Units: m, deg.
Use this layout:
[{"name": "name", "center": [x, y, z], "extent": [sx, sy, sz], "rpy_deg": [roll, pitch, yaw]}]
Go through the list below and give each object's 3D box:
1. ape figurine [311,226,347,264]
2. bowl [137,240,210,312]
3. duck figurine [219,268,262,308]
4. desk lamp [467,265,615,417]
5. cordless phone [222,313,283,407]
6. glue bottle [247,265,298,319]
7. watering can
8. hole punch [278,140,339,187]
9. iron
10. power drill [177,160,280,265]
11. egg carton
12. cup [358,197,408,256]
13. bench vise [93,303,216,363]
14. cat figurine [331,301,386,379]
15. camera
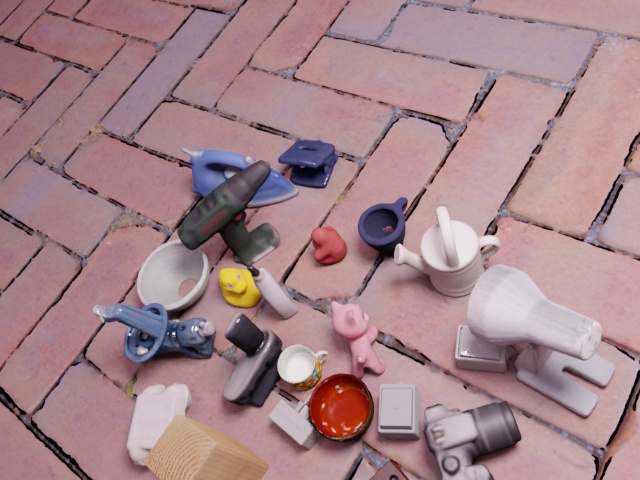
[{"name": "ape figurine", "center": [0.011, 0.004, 1.144], "extent": [0.076, 0.092, 0.078], "rpy_deg": [25, 72, 31]}, {"name": "bowl", "center": [-0.301, 0.087, 1.226], "extent": [0.167, 0.075, 0.167], "rpy_deg": [-9, 58, 16]}, {"name": "duck figurine", "center": [-0.175, 0.085, 1.172], "extent": [0.104, 0.086, 0.077], "rpy_deg": [34, 77, 33]}, {"name": "desk lamp", "center": [0.335, 0.145, 0.862], "extent": [0.202, 0.214, 0.118], "rpy_deg": [28, 74, 32]}, {"name": "cordless phone", "center": [-0.143, 0.211, 1.025], "extent": [0.093, 0.185, 0.148], "rpy_deg": [17, 69, 29]}, {"name": "glue bottle", "center": [-0.098, 0.087, 1.088], "extent": [0.037, 0.173, 0.078], "rpy_deg": [-36, 55, -2]}, {"name": "watering can", "center": [0.219, 0.019, 0.993], "extent": [0.173, 0.194, 0.100], "rpy_deg": [-30, 55, 2]}, {"name": "hole punch", "center": [-0.026, -0.183, 1.269], "extent": [0.108, 0.091, 0.101], "rpy_deg": [10, 65, 26]}, {"name": "iron", "center": [-0.184, -0.155, 1.282], "extent": [0.257, 0.142, 0.119], "rpy_deg": [7, 64, 25]}, {"name": "power drill", "center": [-0.164, -0.042, 1.167], "extent": [0.229, 0.209, 0.075], "rpy_deg": [-35, 55, -1]}, {"name": "egg carton", "center": [-0.299, 0.346, 1.076], "extent": [0.107, 0.070, 0.150], "rpy_deg": [-7, 59, 17]}, {"name": "cup", "center": [0.135, -0.021, 1.109], "extent": [0.091, 0.095, 0.118], "rpy_deg": [34, 77, 33]}, {"name": "bench vise", "center": [-0.312, 0.158, 1.099], "extent": [0.207, 0.220, 0.121], "rpy_deg": [-23, 56, 7]}, {"name": "cat figurine", "center": [0.062, 0.168, 1.012], "extent": [0.067, 0.118, 0.127], "rpy_deg": [-20, 56, 9]}, {"name": "camera", "center": [0.237, 0.310, 0.872], "extent": [0.136, 0.101, 0.143], "rpy_deg": [-21, 56, 9]}]
